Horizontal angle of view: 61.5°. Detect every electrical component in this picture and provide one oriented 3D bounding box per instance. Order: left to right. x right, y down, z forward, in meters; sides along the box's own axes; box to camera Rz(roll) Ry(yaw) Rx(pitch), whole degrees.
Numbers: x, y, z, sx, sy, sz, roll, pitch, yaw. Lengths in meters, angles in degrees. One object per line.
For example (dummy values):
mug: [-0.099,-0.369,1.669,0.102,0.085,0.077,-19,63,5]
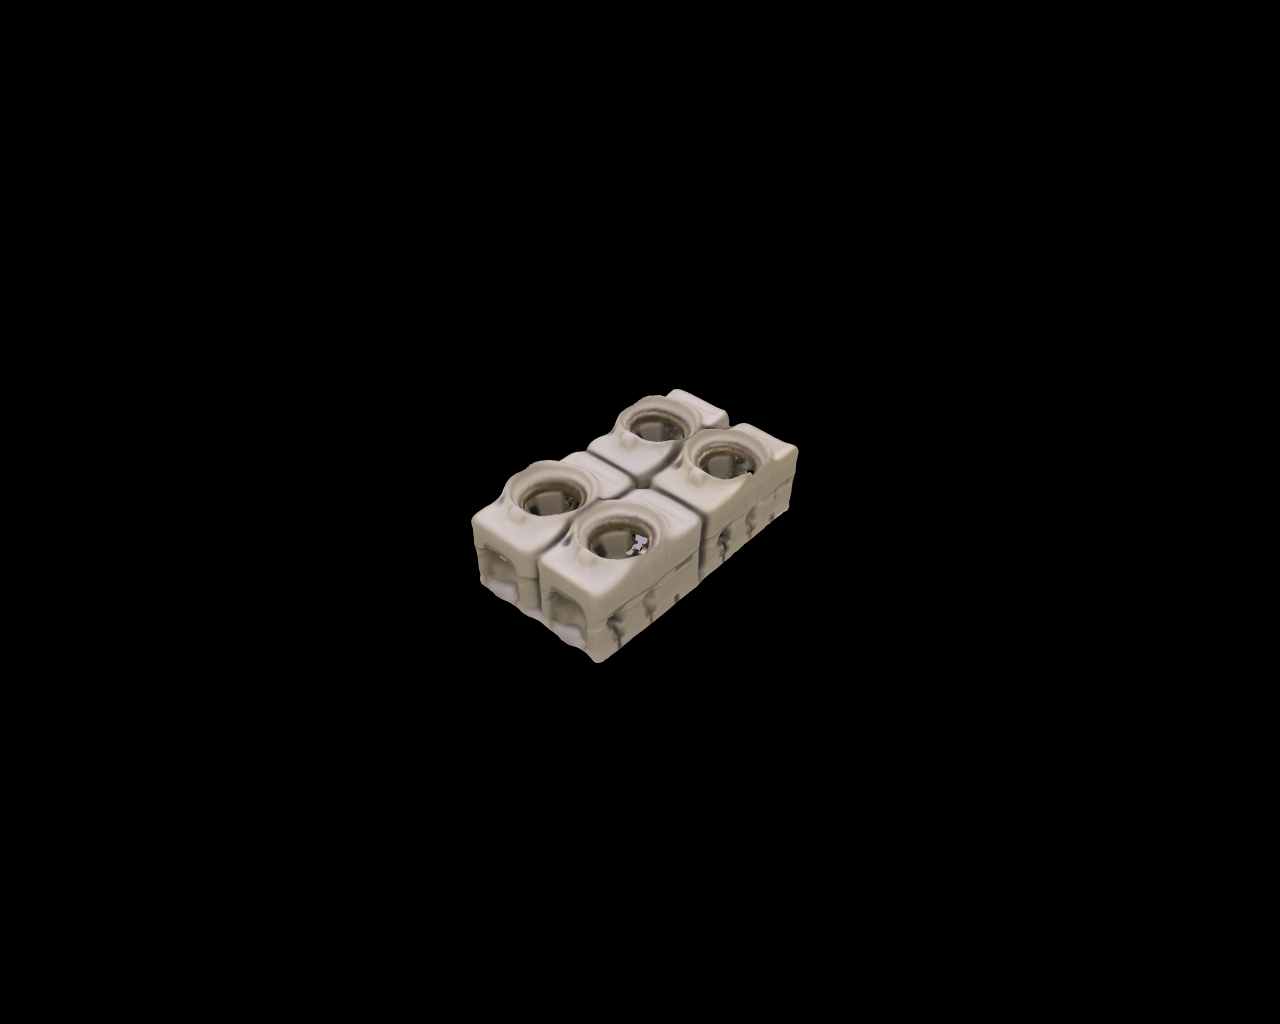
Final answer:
electrical component: [0.001,-0.003,0.650,0.105,0.060,0.186,31,49,31]
